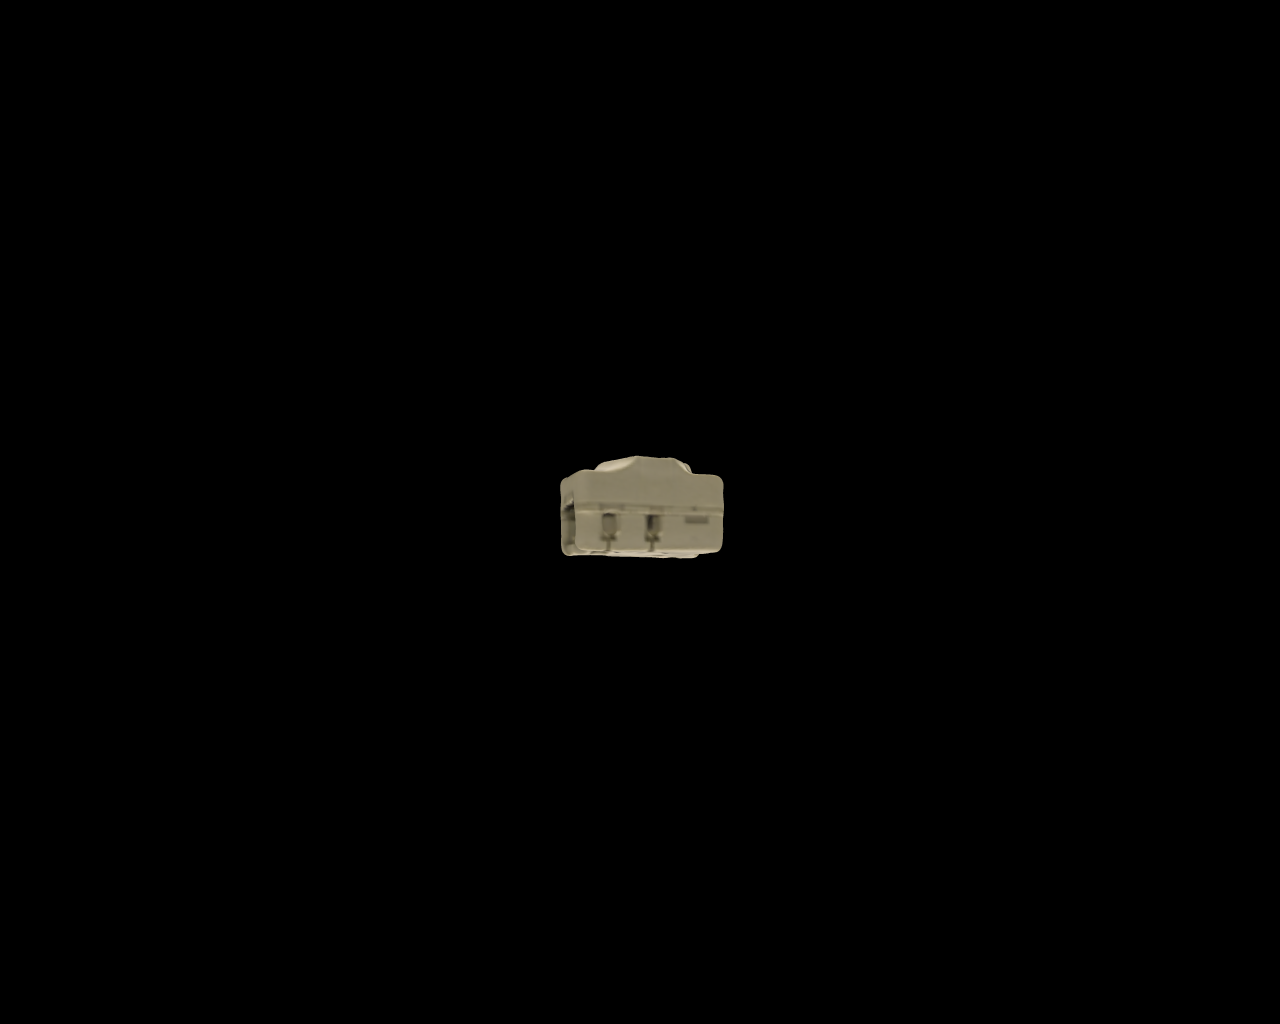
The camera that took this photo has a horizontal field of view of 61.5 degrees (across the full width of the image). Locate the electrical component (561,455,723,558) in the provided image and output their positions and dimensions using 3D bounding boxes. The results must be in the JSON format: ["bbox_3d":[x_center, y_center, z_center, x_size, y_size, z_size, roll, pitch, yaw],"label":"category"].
[{"bbox_3d":[0.001,-0.003,0.650,0.089,0.055,0.050,2,-7,-18],"label":"electrical component"}]
